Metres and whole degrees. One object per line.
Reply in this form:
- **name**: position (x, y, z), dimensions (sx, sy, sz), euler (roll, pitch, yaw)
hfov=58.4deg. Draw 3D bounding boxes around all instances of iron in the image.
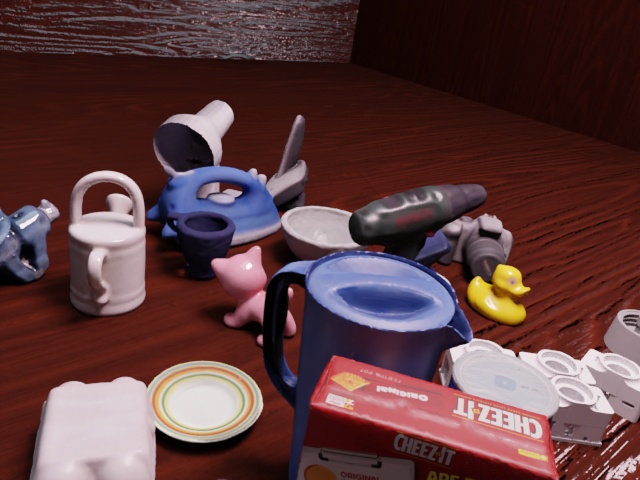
- **iron**: position (-0.173, -0.073, 1.037), dimensions (0.259, 0.141, 0.118), euler (-9, 31, -35)

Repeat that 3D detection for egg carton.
- **egg carton**: position (-0.210, 0.194, 0.541), dimensions (0.107, 0.069, 0.150), euler (0, 27, -20)

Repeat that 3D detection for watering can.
- **watering can**: position (-0.293, -0.006, 0.788), dimensions (0.101, 0.194, 0.172), euler (-6, 29, -30)

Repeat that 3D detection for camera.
- **camera**: position (0.293, 0.012, 1.073), dimensions (0.143, 0.101, 0.137), euler (12, 25, 5)

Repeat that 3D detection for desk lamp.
- **desk lamp**: position (-0.225, -0.153, 1.102), dimensions (0.117, 0.213, 0.203), euler (14, 25, 10)

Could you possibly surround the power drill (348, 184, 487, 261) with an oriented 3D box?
- **power drill**: position (0.144, 0.012, 0.891), dimensions (0.230, 0.208, 0.075), euler (-5, 28, -28)

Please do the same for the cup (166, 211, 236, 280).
- **cup**: position (-0.195, 0.009, 0.910), dimensions (0.117, 0.095, 0.092), euler (17, 26, 16)

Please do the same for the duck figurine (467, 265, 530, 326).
- **duck figurine**: position (0.298, 0.081, 0.947), dimensions (0.078, 0.086, 0.104), euler (-15, 35, -42)

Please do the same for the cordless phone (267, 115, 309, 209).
- **cordless phone**: position (-0.065, -0.166, 1.223), dimensions (0.094, 0.185, 0.147), euler (6, 25, -7)

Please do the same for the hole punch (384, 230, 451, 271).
- **hole punch**: position (0.167, 0.024, 1.013), dimensions (0.101, 0.091, 0.108), euler (2, 26, -15)

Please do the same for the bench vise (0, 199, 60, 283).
- **bench vise**: position (-0.454, -0.035, 0.761), dimensions (0.121, 0.220, 0.207), euler (12, 25, 6)

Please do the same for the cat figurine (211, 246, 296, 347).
- **cat figurine**: position (-0.090, 0.069, 0.793), dimensions (0.127, 0.118, 0.067), euler (22, 28, 26)

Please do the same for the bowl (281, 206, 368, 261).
- **bowl**: position (0.009, 0.004, 1.019), dimensions (0.167, 0.075, 0.167), euler (8, 25, -3)
